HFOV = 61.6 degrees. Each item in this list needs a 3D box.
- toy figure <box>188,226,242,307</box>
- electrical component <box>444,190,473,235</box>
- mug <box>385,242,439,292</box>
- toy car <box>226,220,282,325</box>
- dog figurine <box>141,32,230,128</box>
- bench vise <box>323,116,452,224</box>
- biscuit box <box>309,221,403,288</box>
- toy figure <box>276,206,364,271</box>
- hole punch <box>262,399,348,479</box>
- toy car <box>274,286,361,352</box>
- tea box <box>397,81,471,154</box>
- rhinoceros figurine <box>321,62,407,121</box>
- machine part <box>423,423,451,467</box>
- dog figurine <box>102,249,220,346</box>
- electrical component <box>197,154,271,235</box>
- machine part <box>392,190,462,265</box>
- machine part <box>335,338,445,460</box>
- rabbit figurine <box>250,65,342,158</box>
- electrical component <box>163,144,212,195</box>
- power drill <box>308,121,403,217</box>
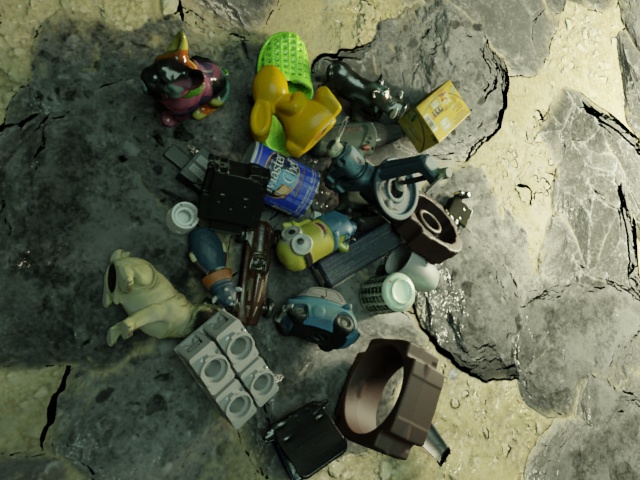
[{"bbox_3d":[-0.191,0.050,0.975,0.064,0.057,0.154,-24,79,3],"label":"toy figure"},{"bbox_3d":[0.319,-0.065,1.247,0.078,0.045,0.102,40,67,-12],"label":"electrical component"},{"bbox_3d":[0.207,0.058,1.163,0.107,0.081,0.109,38,46,-22],"label":"mug"},{"bbox_3d":[-0.123,0.059,1.020,0.089,0.053,0.202,13,74,-26],"label":"toy car"},{"bbox_3d":[-0.225,-0.285,0.941,0.191,0.219,0.108,-26,96,-25],"label":"dog figurine"},{"bbox_3d":[0.127,-0.121,0.991,0.223,0.241,0.129,52,57,-24],"label":"bench vise"},{"bbox_3d":[0.078,0.029,1.111,0.203,0.059,0.062,-28,92,-26],"label":"biscuit box"},{"bbox_3d":[0.000,-0.001,1.032,0.180,0.082,0.089,-24,123,-32],"label":"toy figure"},{"bbox_3d":[-0.025,0.377,0.999,0.142,0.092,0.116,-26,62,-23],"label":"hole punch"},{"bbox_3d":[-0.001,0.144,1.041,0.162,0.109,0.103,20,51,-9],"label":"toy car"},{"bbox_3d":[0.262,-0.283,1.229,0.169,0.068,0.098,-41,100,-38],"label":"tea box"},{"bbox_3d":[0.096,-0.316,1.148,0.190,0.112,0.073,29,58,-9],"label":"rhinoceros figurine"},{"bbox_3d":[0.221,0.401,1.120,0.084,0.039,0.139,-34,85,-30],"label":"machine part"},{"bbox_3d":[-0.264,0.099,0.933,0.190,0.121,0.172,0,84,-39],"label":"dog figurine"},{"bbox_3d":[-0.156,-0.075,0.959,0.115,0.134,0.058,10,32,-12],"label":"electrical component"},{"bbox_3d":[0.225,-0.031,1.150,0.179,0.056,0.179,29,36,-25],"label":"machine part"},{"bbox_3d":[0.129,0.293,1.009,0.087,0.201,0.201,30,70,-19],"label":"machine part"},{"bbox_3d":[-0.068,-0.249,1.031,0.162,0.122,0.173,-43,94,-2],"label":"rabbit figurine"},{"bbox_3d":[-0.233,-0.136,1.006,0.119,0.048,0.075,45,66,-13],"label":"electrical component"},{"bbox_3d":[0.091,-0.154,1.140,0.232,0.086,0.207,-2,86,-26],"label":"power drill"}]
